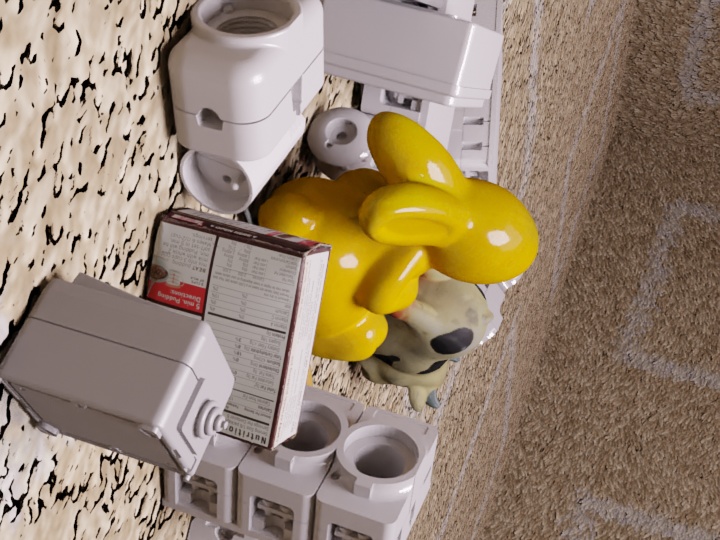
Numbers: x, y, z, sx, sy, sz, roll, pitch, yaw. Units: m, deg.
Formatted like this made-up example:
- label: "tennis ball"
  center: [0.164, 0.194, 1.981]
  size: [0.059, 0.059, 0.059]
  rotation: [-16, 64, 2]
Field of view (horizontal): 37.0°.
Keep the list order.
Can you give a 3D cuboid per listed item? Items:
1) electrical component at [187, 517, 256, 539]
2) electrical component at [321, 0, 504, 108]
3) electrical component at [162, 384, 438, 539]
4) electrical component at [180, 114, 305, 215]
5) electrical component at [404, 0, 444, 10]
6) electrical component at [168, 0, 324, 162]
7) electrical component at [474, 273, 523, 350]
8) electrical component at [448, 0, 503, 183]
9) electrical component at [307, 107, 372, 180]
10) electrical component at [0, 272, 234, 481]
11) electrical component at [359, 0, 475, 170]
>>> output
- label: "electrical component"
  center: [-0.093, 0.215, 0.750]
  size: [0.056, 0.050, 0.089]
  rotation: [2, 103, -74]
- label: "electrical component"
  center: [0.033, -0.151, 0.736]
  size: [0.109, 0.109, 0.056]
  rotation: [-24, 130, -71]
- label: "electrical component"
  center: [-0.036, 0.119, 0.671]
  size: [0.089, 0.150, 0.061]
  rotation: [-55, 156, -52]
- label: "electrical component"
  center: [-0.062, -0.072, 0.600]
  size: [0.081, 0.043, 0.043]
  rotation: [-60, 158, -45]
- label: "electrical component"
  center: [0.014, -0.205, 0.678]
  size: [0.113, 0.078, 0.057]
  rotation: [-26, 132, -70]
- label: "electrical component"
  center: [-0.057, -0.109, 0.561]
  size: [0.095, 0.054, 0.059]
  rotation: [-60, 159, -44]
- label: "electrical component"
  center: [0.102, 0.023, 1.131]
  size: [0.060, 0.105, 0.186]
  rotation: [52, 38, -15]
- label: "electrical component"
  center: [0.098, -0.148, 0.999]
  size: [0.105, 0.060, 0.186]
  rotation: [76, 18, -61]
- label: "electrical component"
  center: [-0.012, -0.083, 0.770]
  size: [0.062, 0.048, 0.048]
  rotation: [88, 22, -65]
- label: "electrical component"
  center: [-0.099, 0.047, 0.481]
  size: [0.061, 0.096, 0.061]
  rotation: [79, 30, -59]
- label: "electrical component"
  center: [0.039, -0.150, 0.849]
  size: [0.089, 0.062, 0.150]
  rotation: [-41, 143, -64]
